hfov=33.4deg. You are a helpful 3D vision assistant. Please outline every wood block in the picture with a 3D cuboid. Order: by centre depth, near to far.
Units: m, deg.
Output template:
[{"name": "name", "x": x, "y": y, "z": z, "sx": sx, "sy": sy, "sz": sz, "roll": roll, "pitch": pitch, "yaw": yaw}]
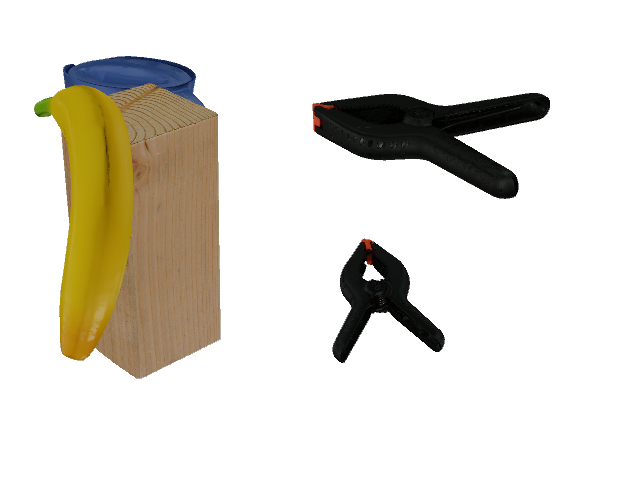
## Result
[{"name": "wood block", "x": -0.142, "y": -0.007, "z": 0.856, "sx": 0.090, "sy": 0.206, "sz": 0.090, "roll": -24, "pitch": 38, "yaw": -38}]

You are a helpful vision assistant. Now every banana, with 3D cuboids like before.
[{"name": "banana", "x": -0.136, "y": -0.027, "z": 0.632, "sx": 0.037, "sy": 0.198, "sz": 0.070, "roll": 12, "pitch": -43, "yaw": -33}]

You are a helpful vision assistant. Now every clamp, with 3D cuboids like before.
[{"name": "clamp", "x": 0.097, "y": -0.101, "z": 0.947, "sx": 0.210, "sy": 0.036, "sz": 0.164, "roll": 13, "pitch": 36, "yaw": 23}, {"name": "clamp", "x": 0.075, "y": 0.067, "z": 1.191, "sx": 0.120, "sy": 0.171, "sz": 0.039, "roll": 4, "pitch": -43, "yaw": -2}]

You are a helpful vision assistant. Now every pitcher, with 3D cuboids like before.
[{"name": "pitcher", "x": -0.194, "y": -0.063, "z": 1.117, "sx": 0.145, "sy": 0.243, "sz": 0.149, "roll": 1, "pitch": 23, "yaw": -10}]
